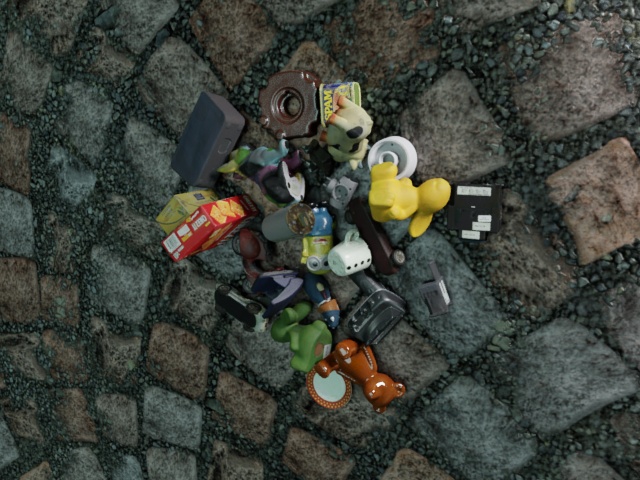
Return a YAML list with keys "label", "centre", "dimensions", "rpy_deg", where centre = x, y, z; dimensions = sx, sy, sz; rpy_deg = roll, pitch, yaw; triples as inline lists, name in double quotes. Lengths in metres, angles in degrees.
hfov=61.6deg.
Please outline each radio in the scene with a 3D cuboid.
- label: "radio"
  centre: [-0.294, -0.254, 1.401]
  dimensions: [0.131, 0.073, 0.229]
  rpy_deg: [44, 116, 29]

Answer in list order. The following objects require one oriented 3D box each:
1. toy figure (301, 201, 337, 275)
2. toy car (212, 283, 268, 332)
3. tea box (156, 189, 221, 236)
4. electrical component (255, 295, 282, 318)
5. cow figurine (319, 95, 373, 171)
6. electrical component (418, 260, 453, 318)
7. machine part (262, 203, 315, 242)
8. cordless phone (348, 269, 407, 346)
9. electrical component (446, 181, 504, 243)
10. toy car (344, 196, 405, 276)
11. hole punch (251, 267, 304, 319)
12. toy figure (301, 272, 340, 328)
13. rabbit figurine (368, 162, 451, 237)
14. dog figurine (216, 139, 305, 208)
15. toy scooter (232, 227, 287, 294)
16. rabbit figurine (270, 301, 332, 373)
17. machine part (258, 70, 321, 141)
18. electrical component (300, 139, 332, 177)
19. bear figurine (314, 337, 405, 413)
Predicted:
- label: "toy figure"
  centre: [0.001, -0.004, 1.328]
  dimensions: [0.082, 0.089, 0.180]
  rpy_deg: [-4, 90, 22]
- label: "toy car"
  centre: [-0.219, 0.184, 1.465]
  dimensions: [0.202, 0.056, 0.073]
  rpy_deg: [27, 116, 32]
- label: "tea box"
  centre: [-0.337, -0.073, 1.417]
  dimensions: [0.068, 0.169, 0.098]
  rpy_deg: [48, 113, 7]
- label: "electrical component"
  centre: [-0.134, 0.177, 1.453]
  dimensions: [0.094, 0.021, 0.063]
  rpy_deg: [-1, 99, 30]
- label: "cow figurine"
  centre: [0.067, -0.231, 1.211]
  dimensions: [0.127, 0.195, 0.085]
  rpy_deg: [27, 72, -3]
- label: "electrical component"
  centre: [0.260, 0.110, 1.234]
  dimensions: [0.048, 0.075, 0.119]
  rpy_deg: [-22, 94, 26]
- label: "machine part"
  centre: [-0.079, -0.040, 1.298]
  dimensions: [0.243, 0.079, 0.079]
  rpy_deg: [-14, 95, 65]
- label: "cordless phone"
  centre: [0.108, 0.155, 1.321]
  dimensions: [0.184, 0.088, 0.146]
  rpy_deg: [48, 116, 22]
- label: "electrical component"
  centre: [0.339, -0.061, 1.177]
  dimensions: [0.115, 0.058, 0.134]
  rpy_deg: [8, 103, 25]
- label: "toy car"
  centre: [0.131, -0.010, 1.282]
  dimensions: [0.089, 0.053, 0.202]
  rpy_deg: [-30, 85, 47]
- label: "hole punch"
  centre: [-0.101, 0.133, 1.348]
  dimensions: [0.142, 0.116, 0.092]
  rpy_deg: [119, 136, -54]
- label: "toy figure"
  centre: [0.007, 0.149, 1.363]
  dimensions: [0.058, 0.064, 0.154]
  rpy_deg: [-32, 86, 3]
- label: "rabbit figurine"
  centre: [0.199, -0.082, 1.175]
  dimensions: [0.173, 0.122, 0.162]
  rpy_deg: [-8, 131, 13]
- label: "dog figurine"
  centre: [-0.152, -0.163, 1.348]
  dimensions: [0.219, 0.108, 0.191]
  rpy_deg: [-8, 78, 30]
- label: "toy scooter"
  centre: [-0.152, 0.052, 1.411]
  dimensions: [0.135, 0.075, 0.183]
  rpy_deg: [-7, 100, 25]
- label: "rabbit figurine"
  centre: [-0.065, 0.242, 1.386]
  dimensions: [0.170, 0.121, 0.158]
  rpy_deg: [17, 114, 36]
- label: "machine part"
  centre: [-0.069, -0.327, 1.312]
  dimensions: [0.180, 0.056, 0.179]
  rpy_deg: [4, 100, 23]
- label: "electrical component"
  centre: [-0.011, -0.195, 1.289]
  dimensions: [0.045, 0.102, 0.078]
  rpy_deg: [-35, 73, -10]
- label: "bear figurine"
  centre: [0.103, 0.340, 1.322]
  dimensions: [0.120, 0.132, 0.196]
  rpy_deg: [-45, 75, 26]
